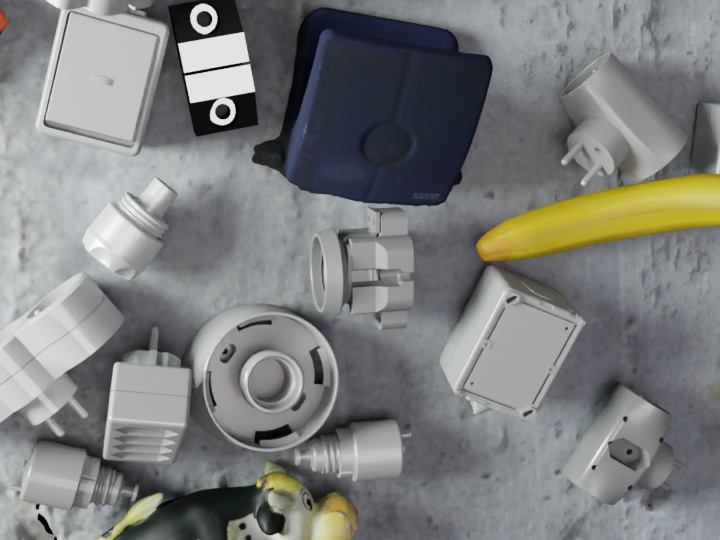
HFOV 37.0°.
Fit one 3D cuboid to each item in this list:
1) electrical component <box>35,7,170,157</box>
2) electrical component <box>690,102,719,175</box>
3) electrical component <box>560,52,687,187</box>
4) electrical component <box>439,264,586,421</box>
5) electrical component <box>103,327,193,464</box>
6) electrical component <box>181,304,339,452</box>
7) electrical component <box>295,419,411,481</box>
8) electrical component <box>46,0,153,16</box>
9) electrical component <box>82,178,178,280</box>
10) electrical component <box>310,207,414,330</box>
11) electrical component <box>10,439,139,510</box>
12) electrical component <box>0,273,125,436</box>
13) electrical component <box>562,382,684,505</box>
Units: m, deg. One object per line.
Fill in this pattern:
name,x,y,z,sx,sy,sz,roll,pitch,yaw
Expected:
electrical component,-0.150,-0.121,0.638,0.062,0.061,0.096,13,99,-14
electrical component,0.263,-0.076,0.722,0.047,0.076,0.065,1,102,-11
electrical component,0.163,-0.089,0.705,0.077,0.043,0.079,46,72,-8
electrical component,0.097,0.053,0.730,0.062,0.061,0.096,22,105,-15
electrical component,-0.134,0.074,0.684,0.047,0.083,0.075,7,63,-13
electrical component,-0.065,0.072,0.709,0.099,0.064,0.099,0,91,-19
electrical component,-0.005,0.124,0.733,0.078,0.040,0.040,-3,103,-11
electrical component,-0.142,-0.182,0.600,0.058,0.078,0.057,34,125,17
electrical component,-0.139,-0.029,0.670,0.043,0.043,0.062,39,91,-16
electrical component,0.000,0.000,0.697,0.057,0.058,0.078,-4,103,-13
electrical component,-0.184,0.136,0.700,0.078,0.040,0.040,16,99,-14
electrical component,-0.203,0.072,0.675,0.138,0.052,0.073,-38,107,-2
electrical component,0.198,0.132,0.773,0.079,0.043,0.077,30,95,-17
